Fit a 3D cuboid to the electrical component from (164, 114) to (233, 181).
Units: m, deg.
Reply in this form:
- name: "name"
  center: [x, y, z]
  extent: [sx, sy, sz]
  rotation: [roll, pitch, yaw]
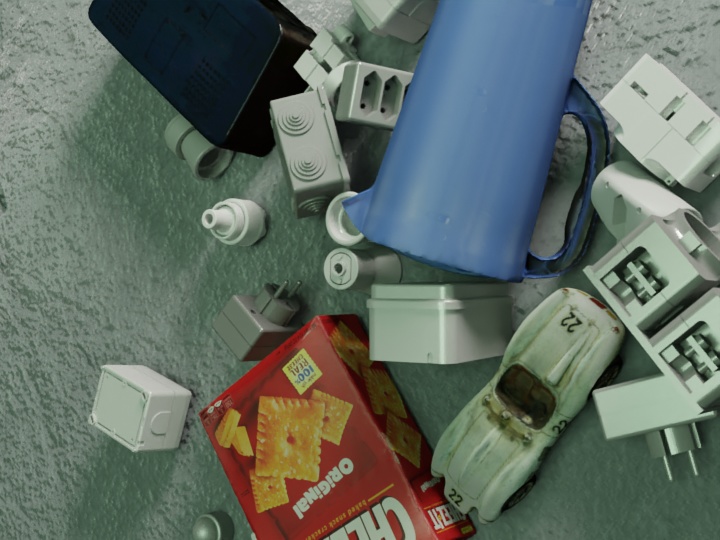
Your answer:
- name: "electrical component"
  center: [-0.154, -0.119, 1.025]
  extent: [0.055, 0.045, 0.045]
  rotation: [46, 112, 27]

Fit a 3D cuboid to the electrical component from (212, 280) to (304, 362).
- name: "electrical component"
  center: [-0.079, 0.038, 0.955]
  extent: [0.047, 0.066, 0.076]
  rotation: [48, 113, 26]

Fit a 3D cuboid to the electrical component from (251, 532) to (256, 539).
- name: "electrical component"
  center: [-0.078, 0.258, 0.960]
  extent: [0.040, 0.040, 0.078]
  rotation: [-32, 71, 28]

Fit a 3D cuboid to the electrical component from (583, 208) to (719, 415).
- name: "electrical component"
  center: [0.230, 0.024, 0.680]
  extent: [0.060, 0.186, 0.105]
  rotation: [-45, 66, 24]

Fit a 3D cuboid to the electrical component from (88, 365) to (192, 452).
- name: "electrical component"
  center: [-0.216, 0.132, 1.049]
  extent: [0.096, 0.061, 0.061]
  rotation: [21, 99, 40]

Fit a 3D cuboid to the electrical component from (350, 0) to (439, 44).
- name: "electrical component"
  center: [0.020, -0.242, 0.905]
  extent: [0.061, 0.062, 0.096]
  rotation: [-47, 65, 23]

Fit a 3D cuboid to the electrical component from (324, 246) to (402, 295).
- name: "electrical component"
  center: [0.000, 0.000, 0.905]
  extent: [0.044, 0.065, 0.044]
  rotation: [-2, 87, 33]

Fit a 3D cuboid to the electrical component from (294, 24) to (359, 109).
- name: "electrical component"
  center: [-0.020, -0.172, 0.939]
  extent: [0.066, 0.048, 0.055]
  rotation: [-49, 57, 20]

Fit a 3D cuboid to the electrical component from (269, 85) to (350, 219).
- name: "electrical component"
  center: [-0.044, -0.097, 0.919]
  extent: [0.048, 0.099, 0.099]
  rotation: [-14, 78, -5]

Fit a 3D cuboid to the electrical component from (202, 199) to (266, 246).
- name: "electrical component"
  center: [-0.118, -0.044, 0.987]
  extent: [0.043, 0.062, 0.043]
  rotation: [-2, 87, 33]

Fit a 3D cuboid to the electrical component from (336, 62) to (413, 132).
- name: "electrical component"
  center: [0.022, -0.140, 0.898]
  extent: [0.076, 0.083, 0.047]
  rotation: [-158, 78, -71]

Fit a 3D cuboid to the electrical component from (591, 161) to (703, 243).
- name: "electrical component"
  center: [0.205, -0.028, 0.778]
  extent: [0.077, 0.043, 0.079]
  rotation: [-126, 25, -52]

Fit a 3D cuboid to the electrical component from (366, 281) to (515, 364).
- name: "electrical component"
  center: [0.064, 0.038, 0.833]
  extent: [0.078, 0.113, 0.057]
  rotation: [0, 91, 33]

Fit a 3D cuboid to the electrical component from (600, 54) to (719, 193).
- name: "electrical component"
  center: [0.222, -0.102, 0.772]
  extent: [0.055, 0.050, 0.089]
  rotation: [-48, 64, 21]

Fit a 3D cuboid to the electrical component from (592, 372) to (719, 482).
- name: "electrical component"
  center: [0.221, 0.112, 0.766]
  extent: [0.083, 0.047, 0.075]
  rotation: [-20, 77, 31]

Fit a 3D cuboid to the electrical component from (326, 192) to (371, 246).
- name: "electrical component"
  center: [0.007, -0.041, 0.902]
  extent: [0.044, 0.065, 0.044]
  rotation: [-1, 88, 34]
